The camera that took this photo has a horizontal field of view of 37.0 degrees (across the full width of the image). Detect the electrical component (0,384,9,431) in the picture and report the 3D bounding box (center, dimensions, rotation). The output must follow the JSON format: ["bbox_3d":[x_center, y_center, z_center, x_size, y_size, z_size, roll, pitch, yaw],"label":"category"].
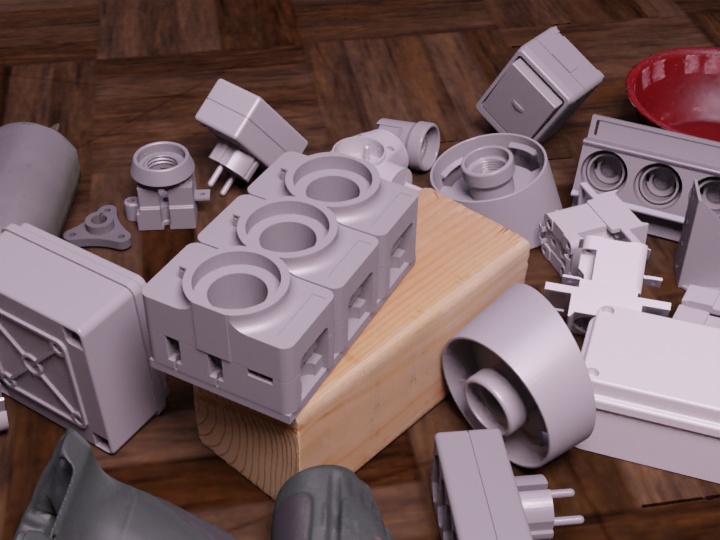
[{"bbox_3d":[-0.240,0.085,0.651,0.046,0.040,0.040,-11,40,-22],"label":"electrical component"}]

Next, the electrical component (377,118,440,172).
[{"bbox_3d":[0.037,-0.104,0.886,0.046,0.040,0.040,14,41,25],"label":"electrical component"}]

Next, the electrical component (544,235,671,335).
[{"bbox_3d":[0.165,0.013,0.719,0.081,0.042,0.063,10,68,11],"label":"electrical component"}]

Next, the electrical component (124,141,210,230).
[{"bbox_3d":[-0.149,-0.064,0.822,0.066,0.055,0.048,-2,39,-3],"label":"electrical component"}]

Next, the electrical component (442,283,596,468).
[{"bbox_3d":[0.097,0.064,0.634,0.064,0.099,0.099,-32,49,-25],"label":"electrical component"}]

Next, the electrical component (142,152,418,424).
[{"bbox_3d":[-0.039,0.000,0.595,0.089,0.061,0.150,19,43,21],"label":"electrical component"}]

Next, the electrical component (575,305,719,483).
[{"bbox_3d":[0.188,0.074,0.651,0.113,0.057,0.078,12,41,15],"label":"electrical component"}]

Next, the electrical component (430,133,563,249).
[{"bbox_3d":[0.104,-0.059,0.829,0.099,0.064,0.099,-11,38,9],"label":"electrical component"}]

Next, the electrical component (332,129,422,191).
[{"bbox_3d":[0.014,-0.069,0.836,0.079,0.044,0.077,24,45,27],"label":"electrical component"}]

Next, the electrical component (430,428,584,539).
[{"bbox_3d":[0.083,0.132,0.588,0.076,0.047,0.083,-3,39,-6],"label":"electrical component"}]

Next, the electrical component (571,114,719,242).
[{"bbox_3d":[0.231,-0.068,0.820,0.121,0.078,0.063,16,20,19],"label":"electrical component"}]

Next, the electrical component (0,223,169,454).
[{"bbox_3d":[-0.179,0.041,0.651,0.109,0.108,0.056,23,47,25],"label":"electrical component"}]

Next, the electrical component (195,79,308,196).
[{"bbox_3d":[-0.095,-0.095,0.853,0.047,0.083,0.075,29,85,31],"label":"electrical component"}]

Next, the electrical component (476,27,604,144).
[{"bbox_3d":[0.143,-0.142,0.895,0.061,0.096,0.061,48,53,7],"label":"electrical component"}]

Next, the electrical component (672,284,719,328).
[{"bbox_3d":[0.236,0.042,0.702,0.055,0.048,0.066,14,40,28],"label":"electrical component"}]

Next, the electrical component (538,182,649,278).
[{"bbox_3d":[0.168,-0.022,0.783,0.064,0.042,0.081,-15,41,-13],"label":"electrical component"}]
